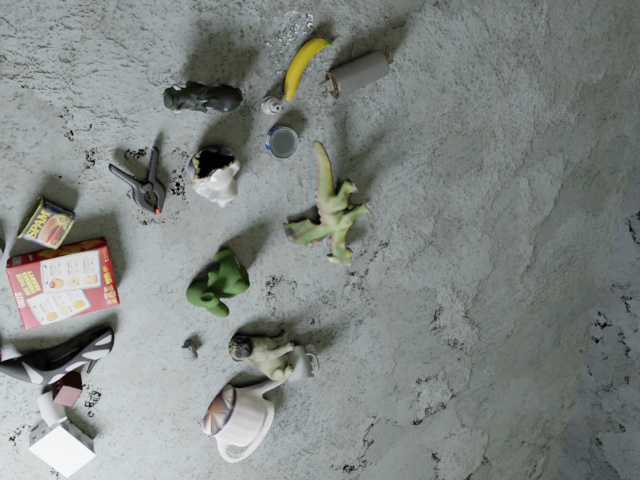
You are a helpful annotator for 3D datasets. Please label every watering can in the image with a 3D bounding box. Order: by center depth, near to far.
[{"bbox_3d":[-0.222,0.512,1.599,0.221,0.104,0.351,36,76,-35],"label":"watering can"}]

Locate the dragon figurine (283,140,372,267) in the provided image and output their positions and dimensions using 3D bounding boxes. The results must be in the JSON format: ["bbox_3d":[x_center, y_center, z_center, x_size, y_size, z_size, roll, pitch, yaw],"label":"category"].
[{"bbox_3d":[0.005,-0.075,1.494,0.243,0.124,0.403,-39,122,-1],"label":"dragon figurine"}]

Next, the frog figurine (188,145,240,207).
[{"bbox_3d":[-0.261,-0.164,1.319,0.138,0.124,0.157,-50,162,-13],"label":"frog figurine"}]
